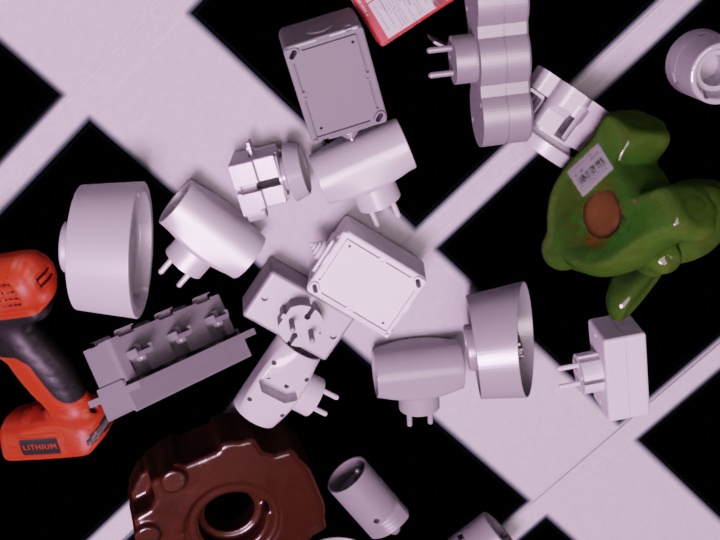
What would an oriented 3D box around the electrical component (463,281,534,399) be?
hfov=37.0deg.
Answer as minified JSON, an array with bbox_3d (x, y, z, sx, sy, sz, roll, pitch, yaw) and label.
[{"bbox_3d":[0.122,0.061,0.918,0.064,0.099,0.099,-8,113,3],"label":"electrical component"}]

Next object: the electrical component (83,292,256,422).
[{"bbox_3d":[-0.156,0.067,0.869,0.079,0.121,0.063,-24,90,44],"label":"electrical component"}]

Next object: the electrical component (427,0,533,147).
[{"bbox_3d":[0.087,-0.160,0.809,0.074,0.052,0.138,-7,113,-4],"label":"electrical component"}]

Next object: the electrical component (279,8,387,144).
[{"bbox_3d":[-0.020,-0.147,0.836,0.062,0.061,0.096,-17,121,0],"label":"electrical component"}]

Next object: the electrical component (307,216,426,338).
[{"bbox_3d":[0.000,0.000,0.899,0.096,0.061,0.061,31,106,-9],"label":"electrical component"}]

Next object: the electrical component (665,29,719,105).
[{"bbox_3d":[0.282,-0.163,0.869,0.055,0.047,0.055,-2,113,-6],"label":"electrical component"}]

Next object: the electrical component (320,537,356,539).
[{"bbox_3d":[-0.019,0.307,1.003,0.099,0.099,0.064,0,118,-7],"label":"electrical component"}]

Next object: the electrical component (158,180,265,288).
[{"bbox_3d":[-0.132,-0.020,0.880,0.077,0.044,0.079,38,103,-19],"label":"electrical component"}]

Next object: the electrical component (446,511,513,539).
[{"bbox_3d":[0.117,0.264,1.023,0.047,0.055,0.055,-43,111,7],"label":"electrical component"}]

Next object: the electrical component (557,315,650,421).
[{"bbox_3d":[0.214,0.090,0.965,0.076,0.047,0.083,-10,113,-2],"label":"electrical component"}]

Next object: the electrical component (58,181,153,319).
[{"bbox_3d":[-0.201,-0.017,0.842,0.060,0.108,0.108,3,112,-1],"label":"electrical component"}]

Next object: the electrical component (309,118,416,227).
[{"bbox_3d":[0.009,-0.073,0.876,0.077,0.043,0.079,-23,113,3],"label":"electrical component"}]

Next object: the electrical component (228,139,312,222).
[{"bbox_3d":[-0.071,-0.075,0.865,0.055,0.048,0.066,-13,113,7],"label":"electrical component"}]

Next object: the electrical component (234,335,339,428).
[{"bbox_3d":[-0.057,0.102,0.940,0.079,0.043,0.077,29,106,-18],"label":"electrical component"}]

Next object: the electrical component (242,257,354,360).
[{"bbox_3d":[-0.051,0.039,0.896,0.083,0.075,0.047,30,104,-17],"label":"electrical component"}]

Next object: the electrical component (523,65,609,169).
[{"bbox_3d":[0.160,-0.119,0.867,0.078,0.058,0.057,30,103,-18],"label":"electrical component"}]

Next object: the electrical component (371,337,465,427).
[{"bbox_3d":[0.052,0.103,0.954,0.077,0.043,0.079,-6,113,-5],"label":"electrical component"}]

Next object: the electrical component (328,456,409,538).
[{"bbox_3d":[0.011,0.215,0.995,0.043,0.043,0.081,-35,112,8],"label":"electrical component"}]
